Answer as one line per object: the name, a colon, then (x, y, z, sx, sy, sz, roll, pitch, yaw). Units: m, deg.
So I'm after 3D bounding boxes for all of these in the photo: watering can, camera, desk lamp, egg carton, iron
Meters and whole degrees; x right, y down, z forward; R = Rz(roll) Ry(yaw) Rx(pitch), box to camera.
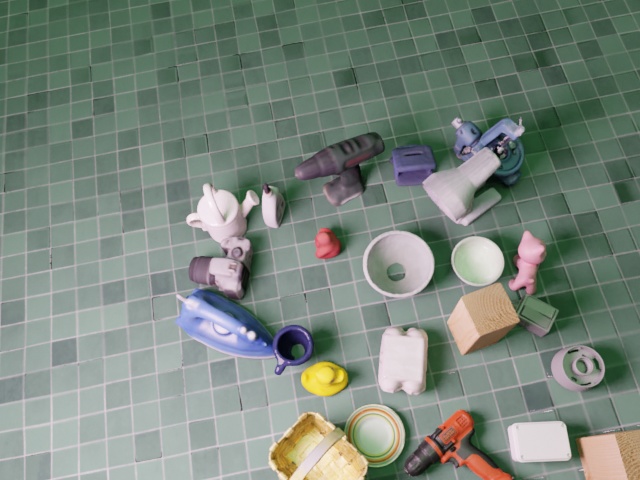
watering can: (-0.236, -0.075, 1.381, 0.173, 0.194, 0.100, -37, 71, -10)
camera: (-0.240, 0.059, 1.378, 0.136, 0.101, 0.143, 7, 69, 7)
desk lamp: (0.339, -0.121, 1.350, 0.203, 0.214, 0.117, -36, 70, -10)
egg carton: (0.186, 0.270, 1.284, 0.107, 0.069, 0.150, 4, 69, 5)
iron: (-0.209, 0.192, 1.302, 0.258, 0.141, 0.119, 23, 72, 12)

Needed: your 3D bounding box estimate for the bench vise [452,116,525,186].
bench vise: (0.407, -0.236, 1.388, 0.207, 0.220, 0.121, 23, 72, 12)

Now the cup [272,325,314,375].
cup: (-0.062, 0.257, 1.292, 0.091, 0.095, 0.118, 26, 72, 13)

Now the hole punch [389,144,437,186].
hole punch: (0.235, -0.200, 1.454, 0.108, 0.091, 0.101, -6, 68, 1)

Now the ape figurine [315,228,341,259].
ape figurine: (0.013, 0.005, 1.388, 0.076, 0.092, 0.078, 26, 73, 13)

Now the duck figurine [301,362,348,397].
duck figurine: (0.009, 0.305, 1.273, 0.104, 0.086, 0.077, -1, 68, 3)

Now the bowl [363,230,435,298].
bowl: (0.185, 0.066, 1.362, 0.167, 0.075, 0.167, -1, 68, 3)

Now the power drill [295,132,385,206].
power drill: (0.050, -0.167, 1.390, 0.230, 0.208, 0.075, -30, 69, -8)

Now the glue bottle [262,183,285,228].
glue bottle: (-0.118, -0.095, 1.392, 0.037, 0.173, 0.078, 13, 70, 9)

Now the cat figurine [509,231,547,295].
cat figurine: (0.488, 0.050, 1.325, 0.067, 0.118, 0.128, 10, 69, 8)
